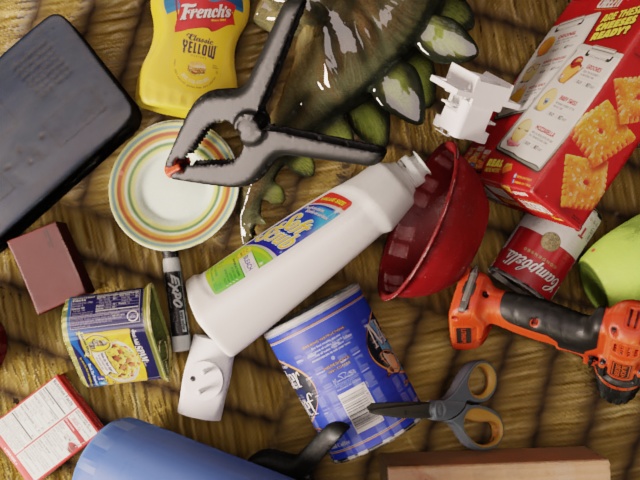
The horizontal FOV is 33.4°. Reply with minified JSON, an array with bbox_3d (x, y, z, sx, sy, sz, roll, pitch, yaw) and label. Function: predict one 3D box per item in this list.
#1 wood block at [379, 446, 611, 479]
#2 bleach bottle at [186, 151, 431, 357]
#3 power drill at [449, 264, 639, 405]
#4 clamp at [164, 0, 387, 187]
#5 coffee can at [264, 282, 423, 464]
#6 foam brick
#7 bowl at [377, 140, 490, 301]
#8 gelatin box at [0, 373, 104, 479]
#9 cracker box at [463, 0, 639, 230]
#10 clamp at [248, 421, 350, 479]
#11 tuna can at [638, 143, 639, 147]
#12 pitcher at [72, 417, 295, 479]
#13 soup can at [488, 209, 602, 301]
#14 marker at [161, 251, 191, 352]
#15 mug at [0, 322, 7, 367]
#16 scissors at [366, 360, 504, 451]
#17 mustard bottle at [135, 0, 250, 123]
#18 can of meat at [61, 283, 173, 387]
[{"bbox_3d":[0.164,0.250,1.017,0.206,0.091,0.090,-2,88,-1],"label":"wood block"},{"bbox_3d":[-0.007,0.001,1.000,0.251,0.103,0.068,-37,114,3],"label":"bleach bottle"},{"bbox_3d":[0.219,0.092,1.005,0.188,0.184,0.057,13,64,16],"label":"power drill"},{"bbox_3d":[-0.060,-0.117,0.982,0.210,0.036,0.164,-18,101,23],"label":"clamp"},{"bbox_3d":[0.024,0.125,1.013,0.103,0.103,0.140,-28,89,-2],"label":"coffee can"},{"bbox_3d":[-0.260,0.027,1.037,0.053,0.051,0.078,-22,89,-3],"label":"foam brick"},{"bbox_3d":[0.112,-0.009,0.994,0.055,0.162,0.162,23,88,-10],"label":"bowl"},{"bbox_3d":[-0.266,0.185,1.042,0.089,0.030,0.073,-38,88,-2],"label":"gelatin box"},{"bbox_3d":[0.239,-0.123,0.991,0.072,0.164,0.213,36,88,-20],"label":"cracker box"},{"bbox_3d":[-0.013,0.239,0.997,0.172,0.039,0.120,-24,90,41],"label":"clamp"},{"bbox_3d":[0.327,-0.136,1.061,0.086,0.034,0.086,0,88,-1],"label":"tuna can"},{"bbox_3d":[-0.101,0.257,0.964,0.243,0.144,0.149,18,98,28],"label":"pitcher"},{"bbox_3d":[0.219,0.005,1.038,0.068,0.068,0.102,34,87,0],"label":"soup can"},{"bbox_3d":[-0.143,0.050,1.054,0.020,0.020,0.121,-8,89,-1],"label":"marker"},{"bbox_3d":[-0.357,0.095,1.017,0.117,0.081,0.093,35,88,0],"label":"mug"},{"bbox_3d":[0.114,0.142,0.998,0.201,0.016,0.096,30,62,-41],"label":"scissors"},{"bbox_3d":[-0.118,-0.216,1.041,0.096,0.058,0.191,10,87,-19],"label":"mustard bottle"},{"bbox_3d":[-0.191,0.093,1.014,0.084,0.102,0.057,-8,44,1],"label":"can of meat"}]
